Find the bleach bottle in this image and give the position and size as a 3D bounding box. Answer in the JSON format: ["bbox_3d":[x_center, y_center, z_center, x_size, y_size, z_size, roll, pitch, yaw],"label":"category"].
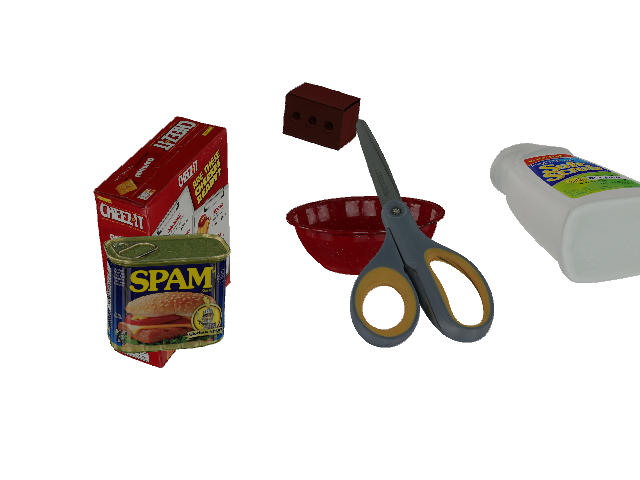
[{"bbox_3d":[0.203,-0.039,0.922,0.102,0.068,0.251,-8,19,-11],"label":"bleach bottle"}]

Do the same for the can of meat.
[{"bbox_3d":[-0.129,0.044,0.893,0.102,0.084,0.057,-3,20,-19],"label":"can of meat"}]

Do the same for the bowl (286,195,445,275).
[{"bbox_3d":[0.047,-0.003,1.085,0.162,0.055,0.162,-3,14,1],"label":"bowl"}]

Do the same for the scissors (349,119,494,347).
[{"bbox_3d":[0.036,-0.004,0.697,0.096,0.016,0.202,-23,52,-17],"label":"scissors"}]

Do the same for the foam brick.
[{"bbox_3d":[0.001,-0.148,1.266,0.078,0.053,0.051,19,31,21],"label":"foam brick"}]

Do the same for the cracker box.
[{"bbox_3d":[-0.163,0.001,1.136,0.072,0.214,0.164,16,39,18],"label":"cracker box"}]
